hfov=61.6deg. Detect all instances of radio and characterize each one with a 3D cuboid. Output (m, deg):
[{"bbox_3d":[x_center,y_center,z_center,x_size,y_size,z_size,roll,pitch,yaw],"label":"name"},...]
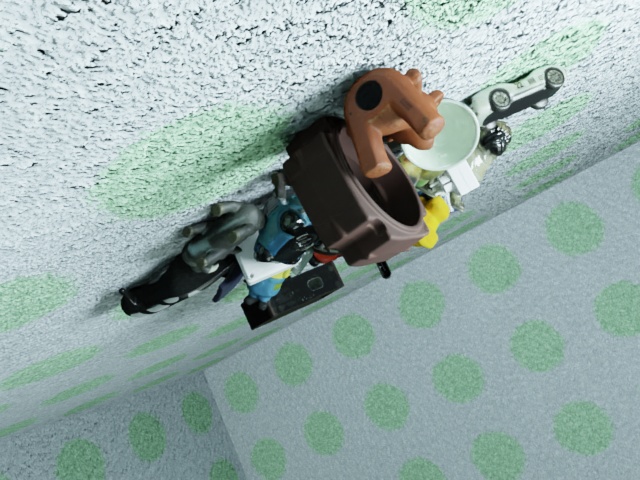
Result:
[{"bbox_3d":[-0.061,0.129,1.275,0.229,0.073,0.131,-21,171,-37],"label":"radio"}]

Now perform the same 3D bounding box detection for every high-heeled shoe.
[{"bbox_3d":[-0.274,0.095,1.050,0.249,0.086,0.145,-13,157,-1],"label":"high-heeled shoe"}]

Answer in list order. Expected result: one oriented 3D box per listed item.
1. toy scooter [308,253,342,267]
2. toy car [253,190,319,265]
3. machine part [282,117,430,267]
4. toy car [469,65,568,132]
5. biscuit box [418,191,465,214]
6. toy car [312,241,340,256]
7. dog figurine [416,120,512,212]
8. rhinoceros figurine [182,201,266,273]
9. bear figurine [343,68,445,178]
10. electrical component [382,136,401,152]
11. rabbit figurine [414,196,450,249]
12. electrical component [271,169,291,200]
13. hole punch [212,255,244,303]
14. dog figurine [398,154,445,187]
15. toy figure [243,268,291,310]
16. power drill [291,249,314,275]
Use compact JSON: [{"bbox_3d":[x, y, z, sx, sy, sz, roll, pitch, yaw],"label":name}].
[{"bbox_3d":[0.037,0.014,1.395,0.135,0.075,0.184,-28,171,13],"label":"toy scooter"},{"bbox_3d":[-0.051,-0.030,0.913,0.109,0.103,0.161,6,142,-45],"label":"toy car"},{"bbox_3d":[0.058,-0.070,0.759,0.087,0.201,0.201,-36,164,31],"label":"machine part"},{"bbox_3d":[0.344,-0.250,0.940,0.202,0.056,0.073,-24,162,-14],"label":"toy car"},{"bbox_3d":[0.271,-0.091,1.327,0.059,0.062,0.203,-20,-174,-17],"label":"biscuit box"},{"bbox_3d":[-0.002,-0.003,1.020,0.089,0.202,0.053,27,92,-33],"label":"toy car"},{"bbox_3d":[0.271,-0.172,1.083,0.190,0.172,0.121,-63,177,6],"label":"dog figurine"},{"bbox_3d":[-0.172,-0.004,0.909,0.190,0.073,0.112,-36,175,35],"label":"rhinoceros figurine"},{"bbox_3d":[0.113,-0.151,0.717,0.120,0.132,0.195,-35,159,24],"label":"bear figurine"},{"bbox_3d":[0.129,-0.170,0.912,0.094,0.021,0.063,-21,168,-10],"label":"electrical component"},{"bbox_3d":[0.182,-0.071,1.213,0.122,0.173,0.162,-62,-152,-8],"label":"rabbit figurine"},{"bbox_3d":[-0.027,-0.090,0.837,0.078,0.045,0.102,10,-163,37],"label":"electrical component"},{"bbox_3d":[-0.189,0.061,1.106,0.116,0.092,0.142,-24,165,-26],"label":"hole punch"},{"bbox_3d":[0.122,-0.108,0.982,0.219,0.108,0.191,-39,160,33],"label":"dog figurine"},{"bbox_3d":[-0.105,0.054,1.128,0.082,0.089,0.180,16,112,-19],"label":"toy figure"},{"bbox_3d":[0.019,0.002,1.159,0.207,0.086,0.232,-30,-164,30],"label":"power drill"}]
